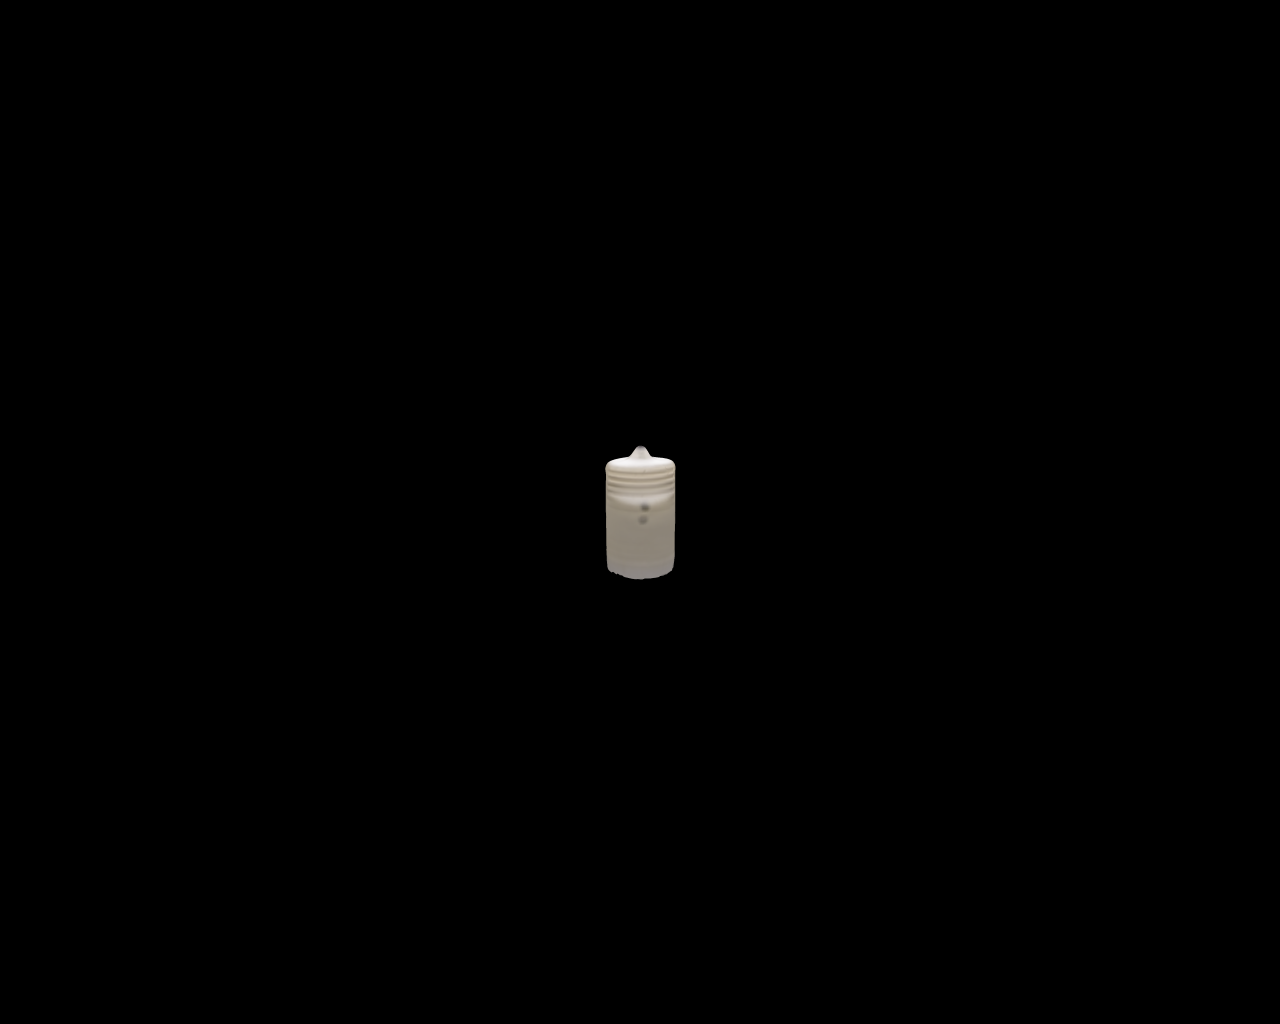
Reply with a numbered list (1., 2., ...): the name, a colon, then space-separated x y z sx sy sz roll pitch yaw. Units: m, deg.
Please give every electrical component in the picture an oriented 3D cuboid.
1. electrical component: 0.001 -0.003 0.650 0.043 0.080 0.043 0 18 0
